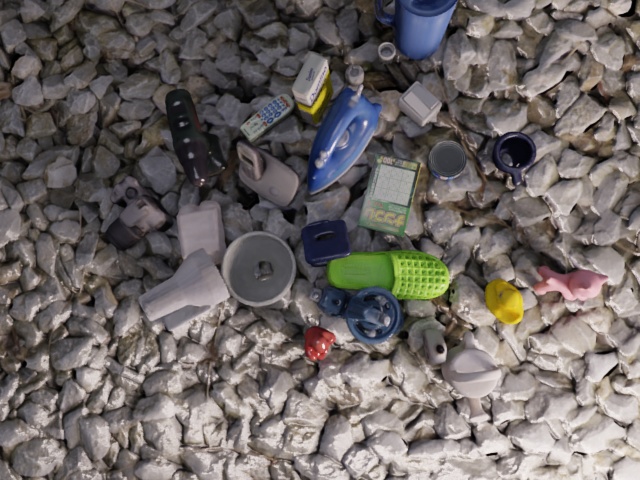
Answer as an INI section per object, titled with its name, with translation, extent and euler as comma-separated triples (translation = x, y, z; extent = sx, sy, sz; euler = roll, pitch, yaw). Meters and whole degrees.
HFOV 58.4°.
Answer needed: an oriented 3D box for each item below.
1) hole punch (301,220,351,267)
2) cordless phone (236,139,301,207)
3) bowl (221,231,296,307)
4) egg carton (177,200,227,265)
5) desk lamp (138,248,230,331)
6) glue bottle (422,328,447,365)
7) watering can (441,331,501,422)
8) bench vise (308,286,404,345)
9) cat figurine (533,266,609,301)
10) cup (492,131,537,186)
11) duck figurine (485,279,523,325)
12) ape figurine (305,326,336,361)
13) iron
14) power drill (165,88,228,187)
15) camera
[hole punch]
translation = 0.012, 0.005, 1.275
extent = 0.108, 0.091, 0.101
euler = -12, 83, 3
[cordless phone]
translation = -0.118, -0.151, 1.253
extent = 0.147, 0.185, 0.094
euler = 31, 87, 7
[bowl]
translation = -0.133, 0.066, 1.286
extent = 0.167, 0.075, 0.167
euler = 0, 84, 4
[egg carton]
translation = -0.269, -0.013, 1.306
extent = 0.107, 0.069, 0.150
euler = -11, 83, 3
[desk lamp]
translation = -0.284, 0.114, 1.221
extent = 0.203, 0.213, 0.118
euler = -31, 82, 0
[glue bottle]
translation = 0.243, 0.225, 1.193
extent = 0.037, 0.173, 0.078
euler = -10, 83, 3
[watering can]
translation = 0.315, 0.279, 1.172
extent = 0.101, 0.194, 0.173
euler = -27, 82, 1
[bench vise]
translation = 0.075, 0.156, 1.189
extent = 0.207, 0.220, 0.121
euler = 1, 84, 4
[cat figurine]
translation = 0.535, 0.091, 1.217
extent = 0.127, 0.118, 0.067
euler = 9, 84, 5
[cup]
translation = 0.422, -0.171, 1.265
extent = 0.091, 0.095, 0.118
euler = -5, 83, 4
[duck figurine]
translation = 0.405, 0.133, 1.237
extent = 0.077, 0.086, 0.104
euler = -26, 82, 1
[ape figurine]
translation = -0.002, 0.225, 1.251
extent = 0.078, 0.092, 0.076
euler = -24, 82, 1
[iron]
translation = 0.037, -0.224, 1.273
extent = 0.118, 0.141, 0.258
euler = 29, 86, 7
[power drill]
translation = -0.269, -0.206, 1.258
extent = 0.075, 0.208, 0.229
euler = -20, 83, 2
[camera]
translation = -0.434, -0.054, 1.306
extent = 0.137, 0.101, 0.143
euler = -43, 83, -1
